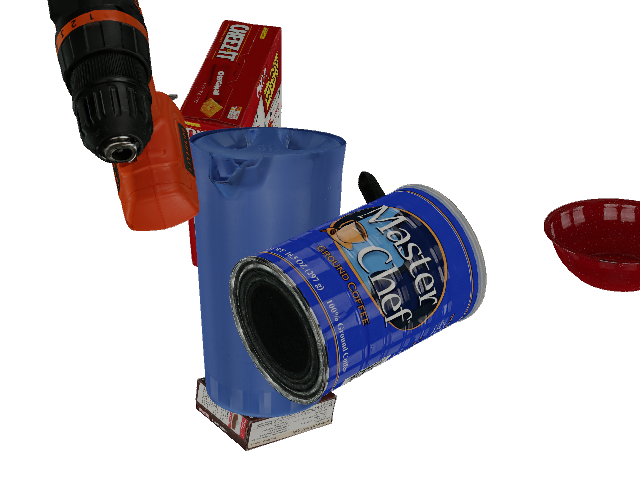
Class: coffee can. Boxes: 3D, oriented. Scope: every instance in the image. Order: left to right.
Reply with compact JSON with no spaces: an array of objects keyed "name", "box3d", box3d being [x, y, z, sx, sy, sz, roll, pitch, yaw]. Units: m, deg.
[{"name":"coffee can","box3d":[0.025,0.033,0.712,0.140,0.103,0.103,-25,13,-31]}]

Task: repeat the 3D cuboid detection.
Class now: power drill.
[{"name":"power drill","box3d":[-0.120,-0.085,0.670,0.057,0.184,0.187,-12,-32,-3]}]

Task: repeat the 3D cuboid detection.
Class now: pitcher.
[{"name":"pitcher","box3d":[-0.042,0.022,0.940,0.149,0.243,0.145,-5,17,-21]}]

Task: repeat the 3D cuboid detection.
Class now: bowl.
[{"name":"bowl","box3d":[0.323,0.010,1.159,0.162,0.055,0.162,-2,27,1]}]

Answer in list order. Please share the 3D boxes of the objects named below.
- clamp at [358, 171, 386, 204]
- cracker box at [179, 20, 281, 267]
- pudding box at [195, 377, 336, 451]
[{"name":"clamp","box3d":[0.074,0.000,1.252,0.210,0.036,0.164,38,42,26]},{"name":"cracker box","box3d":[-0.091,-0.095,1.117,0.072,0.164,0.214,9,-43,7]},{"name":"pudding box","box3d":[-0.055,0.161,1.065,0.113,0.039,0.090,-13,29,-39]}]
